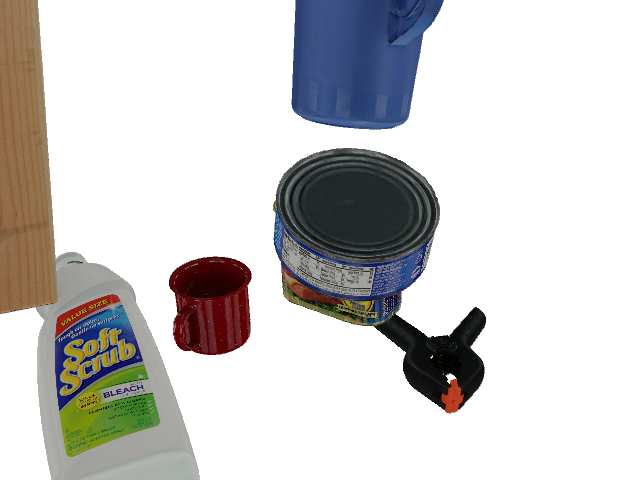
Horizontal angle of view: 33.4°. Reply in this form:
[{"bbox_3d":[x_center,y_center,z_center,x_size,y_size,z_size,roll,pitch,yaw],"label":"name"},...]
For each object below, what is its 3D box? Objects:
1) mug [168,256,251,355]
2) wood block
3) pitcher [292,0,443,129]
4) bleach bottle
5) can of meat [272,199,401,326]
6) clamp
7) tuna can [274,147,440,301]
[{"bbox_3d":[-0.128,0.082,1.207,0.093,0.081,0.117,12,33,23],"label":"mug"},{"bbox_3d":[-0.209,-0.066,0.602,0.090,0.206,0.090,-11,27,-27],"label":"wood block"},{"bbox_3d":[0.044,-0.222,0.932,0.145,0.243,0.149,8,15,7],"label":"pitcher"},{"bbox_3d":[-0.170,0.096,0.789,0.102,0.068,0.251,-17,42,-14],"label":"bleach bottle"},{"bbox_3d":[0.015,0.012,0.829,0.102,0.084,0.057,18,37,29],"label":"can of meat"},{"bbox_3d":[0.128,0.111,1.069,0.120,0.039,0.171,-8,30,-9],"label":"clamp"},{"bbox_3d":[0.018,-0.009,0.564,0.086,0.034,0.086,4,44,-4],"label":"tuna can"}]
